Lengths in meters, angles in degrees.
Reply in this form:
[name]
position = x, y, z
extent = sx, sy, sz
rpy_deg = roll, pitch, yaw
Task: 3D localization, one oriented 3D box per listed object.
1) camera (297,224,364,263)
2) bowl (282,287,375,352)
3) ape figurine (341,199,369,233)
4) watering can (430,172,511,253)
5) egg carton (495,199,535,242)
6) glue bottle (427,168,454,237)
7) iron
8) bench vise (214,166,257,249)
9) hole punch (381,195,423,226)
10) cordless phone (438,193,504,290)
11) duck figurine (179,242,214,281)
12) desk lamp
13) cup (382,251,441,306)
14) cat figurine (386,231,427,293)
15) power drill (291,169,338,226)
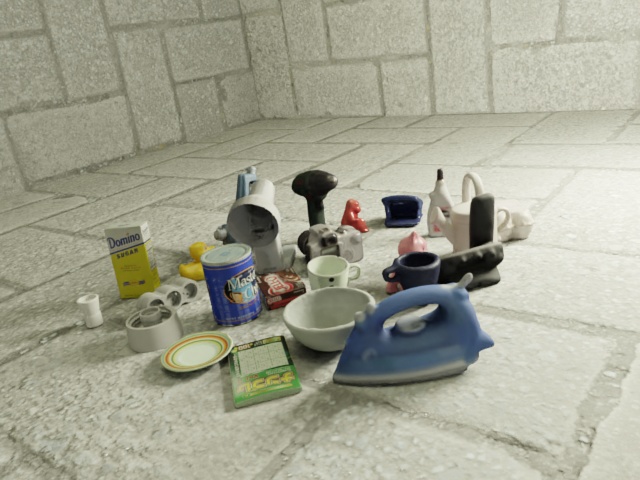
[camera]
position = 0.013, 0.005, 1.382
extent = 0.143, 0.101, 0.136
rpy_deg = -18, 22, -24
[bowl]
position = 0.020, 0.151, 1.023
extent = 0.167, 0.075, 0.167
rpy_deg = -7, 20, 3
[ape figurine]
position = 0.092, -0.067, 1.557
extent = 0.076, 0.092, 0.078
rpy_deg = -5, 20, 9
[watering can]
position = 0.335, -0.053, 1.273
extent = 0.173, 0.194, 0.100
rpy_deg = -17, 22, -23
[egg carton]
position = 0.452, -0.051, 1.402
extent = 0.107, 0.069, 0.150
rpy_deg = -8, 20, 0
[glue bottle]
position = 0.302, -0.094, 1.428
extent = 0.078, 0.173, 0.037
rpy_deg = -7, 20, 3
[iron]
position = 0.137, 0.139, 0.910
extent = 0.258, 0.141, 0.118
rpy_deg = -11, 20, -8
[bench vise]
position = -0.189, -0.071, 1.493
extent = 0.121, 0.220, 0.208
rpy_deg = -1, 21, 19
[hole punch]
position = 0.225, -0.092, 1.573
extent = 0.108, 0.091, 0.101
rpy_deg = -1, 21, 19
[cordless phone]
position = 0.295, 0.001, 1.157
extent = 0.148, 0.185, 0.094
rpy_deg = -15, 21, -18
[duck figurine]
position = -0.299, 0.048, 1.412
extent = 0.105, 0.086, 0.077
rpy_deg = -18, 22, -24
[desk lamp]
position = -0.135, -0.028, 1.365
extent = 0.117, 0.214, 0.203
rpy_deg = -5, 20, 9
[cup]
position = 0.179, 0.083, 1.113
extent = 0.118, 0.095, 0.091
rpy_deg = -14, 21, -14
[cat figurine]
position = 0.185, 0.039, 1.195
extent = 0.067, 0.118, 0.128
rpy_deg = 6, 25, 35
[power drill]
position = -0.002, -0.084, 1.471
extent = 0.076, 0.209, 0.228
rpy_deg = -17, 22, -22
